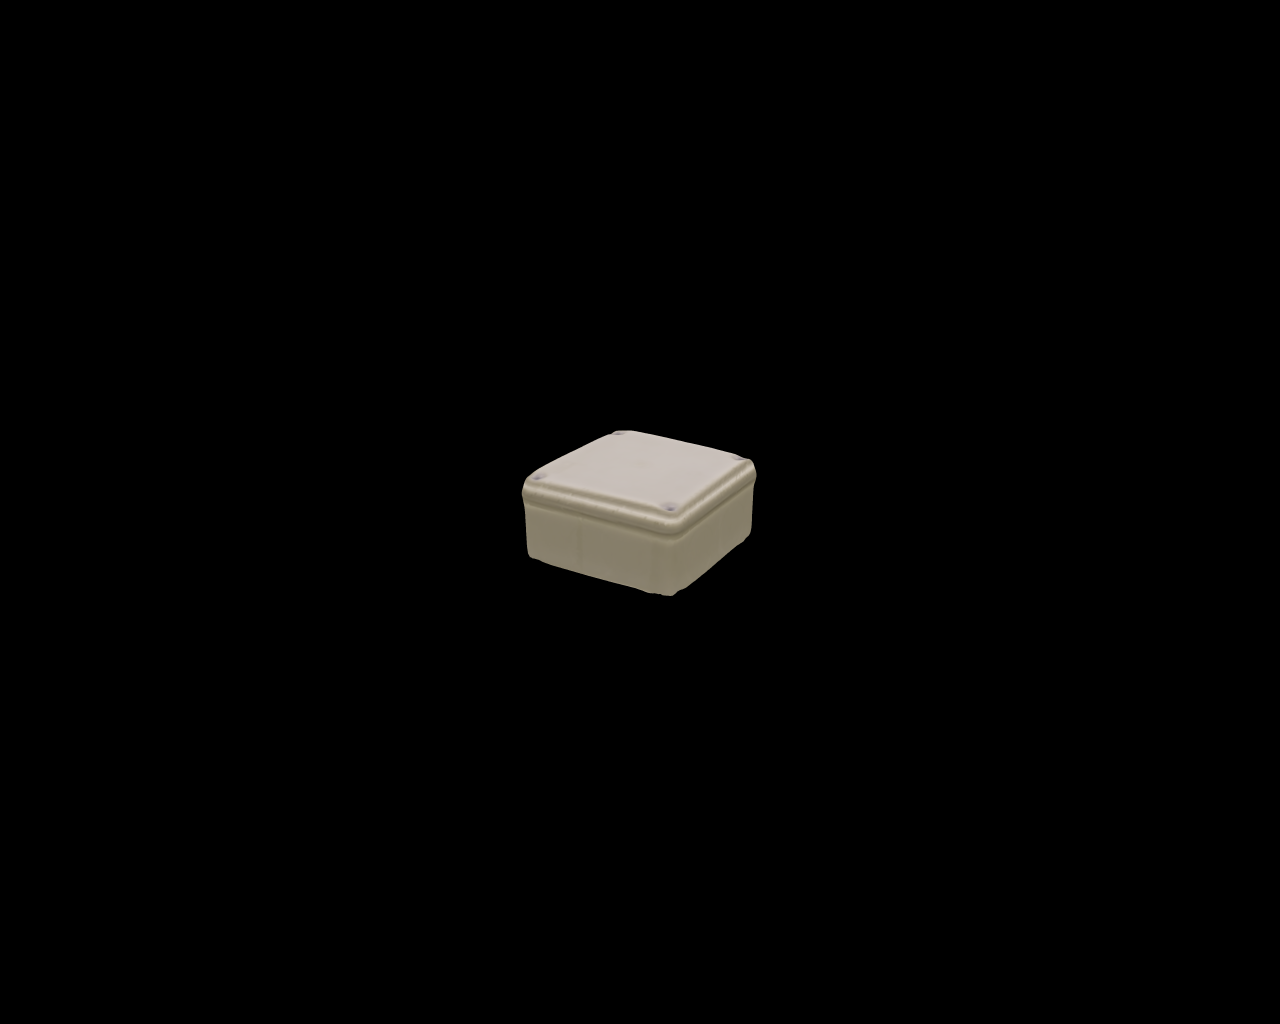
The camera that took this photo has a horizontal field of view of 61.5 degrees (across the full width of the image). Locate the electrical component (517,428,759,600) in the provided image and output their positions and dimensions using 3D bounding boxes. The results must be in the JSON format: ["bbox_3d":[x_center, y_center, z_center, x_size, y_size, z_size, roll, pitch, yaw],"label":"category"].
[{"bbox_3d":[0.001,-0.003,0.650,0.109,0.056,0.109,14,27,29],"label":"electrical component"}]
